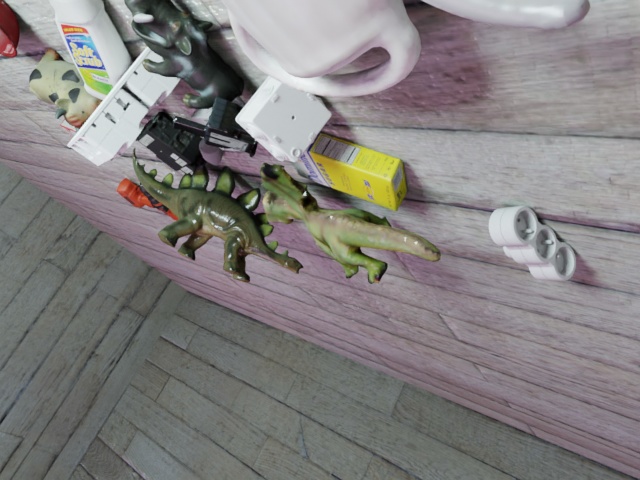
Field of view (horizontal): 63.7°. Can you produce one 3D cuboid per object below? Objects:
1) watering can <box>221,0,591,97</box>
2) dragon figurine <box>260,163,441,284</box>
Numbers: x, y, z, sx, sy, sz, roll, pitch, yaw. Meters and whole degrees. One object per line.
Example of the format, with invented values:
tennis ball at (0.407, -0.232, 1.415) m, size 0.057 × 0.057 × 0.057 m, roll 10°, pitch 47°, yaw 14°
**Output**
watering can at (0.014, -0.213, 0.421) m, size 0.221 × 0.105 × 0.348 m, roll 42°, pitch -21°, yaw -32°
dragon figurine at (0.003, -0.042, 0.828) m, size 0.241 × 0.123 × 0.409 m, roll 32°, pitch -12°, yaw -17°
